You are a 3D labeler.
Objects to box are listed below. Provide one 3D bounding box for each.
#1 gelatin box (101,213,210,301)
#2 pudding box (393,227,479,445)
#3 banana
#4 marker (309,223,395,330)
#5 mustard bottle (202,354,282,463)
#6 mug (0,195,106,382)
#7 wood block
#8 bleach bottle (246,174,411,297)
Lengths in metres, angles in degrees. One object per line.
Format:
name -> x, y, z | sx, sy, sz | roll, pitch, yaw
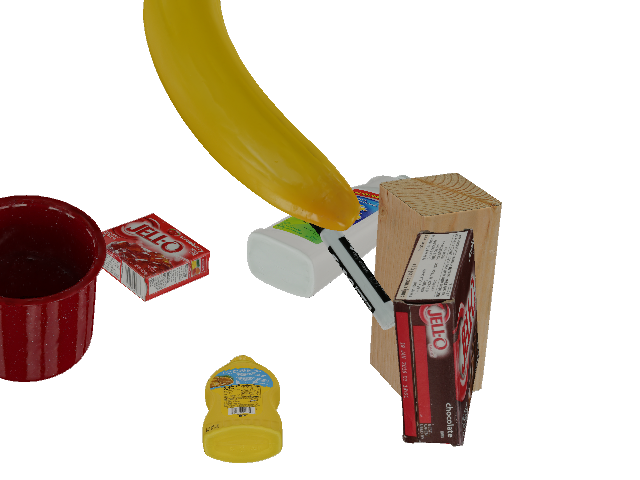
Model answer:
gelatin box -> -0.157, 0.013, 0.976 | 0.073, 0.030, 0.089 | -23, 41, -38
pudding box -> 0.070, 0.053, 0.627 | 0.039, 0.090, 0.113 | 0, 21, 12
banana -> -0.042, -0.083, 0.498 | 0.069, 0.198, 0.037 | -14, -30, -10
marker -> 0.023, 0.017, 0.839 | 0.020, 0.121, 0.020 | -31, -18, -11
mustard bottle -> -0.099, 0.202, 1.352 | 0.096, 0.058, 0.191 | -3, 26, -3
mug -> -0.188, 0.038, 0.649 | 0.093, 0.082, 0.117 | 36, 47, 23
wood block -> 0.112, 0.047, 1.066 | 0.090, 0.206, 0.091 | -9, 27, -22
bleach bottle -> 0.028, -0.022, 1.289 | 0.103, 0.068, 0.250 | 22, 38, 30
